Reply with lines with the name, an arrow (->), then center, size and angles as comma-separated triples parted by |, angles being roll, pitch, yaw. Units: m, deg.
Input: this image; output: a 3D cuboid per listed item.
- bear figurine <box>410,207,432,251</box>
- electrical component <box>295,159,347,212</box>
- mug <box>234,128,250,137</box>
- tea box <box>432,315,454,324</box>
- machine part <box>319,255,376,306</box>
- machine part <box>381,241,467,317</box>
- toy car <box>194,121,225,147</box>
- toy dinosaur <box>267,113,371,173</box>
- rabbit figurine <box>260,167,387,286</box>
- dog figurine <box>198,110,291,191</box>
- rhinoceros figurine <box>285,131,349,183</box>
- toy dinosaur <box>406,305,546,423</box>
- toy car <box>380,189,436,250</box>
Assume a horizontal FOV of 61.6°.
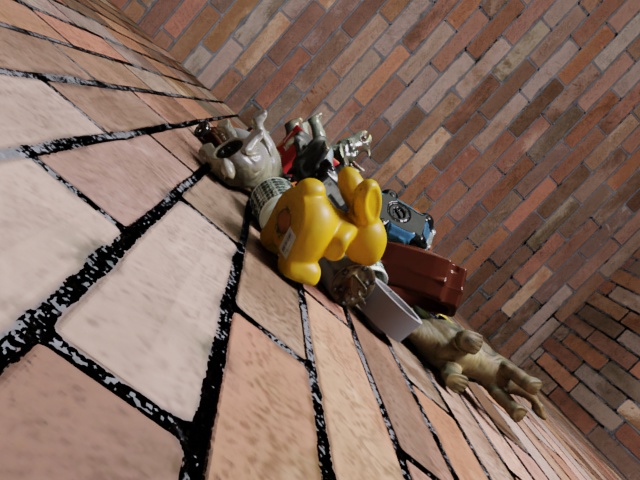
bear figurine -> 0.130, -0.002, 1.193 | 0.196, 0.132, 0.120 | 4, 63, -39
electrical component -> 0.023, -0.066, 0.889 | 0.119, 0.075, 0.048 | 46, 5, -22
mug -> -0.198, -0.227, 1.267 | 0.109, 0.080, 0.107 | 26, 6, -47
tea box -> 0.254, 0.184, 1.289 | 0.170, 0.068, 0.098 | 42, 7, 4
machine part -> 0.021, 0.031, 0.876 | 0.079, 0.079, 0.243 | 38, 7, -35
machine part -> 0.181, 0.076, 1.059 | 0.202, 0.087, 0.201 | 14, -13, 15
toy car -> -0.195, -0.185, 1.104 | 0.089, 0.053, 0.202 | 41, 6, -39
toy dinosaur -> -0.036, -0.187, 1.269 | 0.405, 0.131, 0.192 | -30, 98, -47
rabbit figurine -> 0.023, -0.020, 0.751 | 0.173, 0.162, 0.122 | 16, 12, -30
dog figurine -> -0.116, -0.111, 0.970 | 0.190, 0.121, 0.172 | 64, 36, -37
rhinoceros figurine -> -0.007, -0.127, 1.001 | 0.073, 0.112, 0.190 | 22, 44, -46
toy dinosaur -> 0.238, 0.199, 0.989 | 0.471, 0.105, 0.199 | 36, 0, -12
toy car -> 0.149, -0.023, 1.100 | 0.162, 0.103, 0.109 | 28, 52, -4
